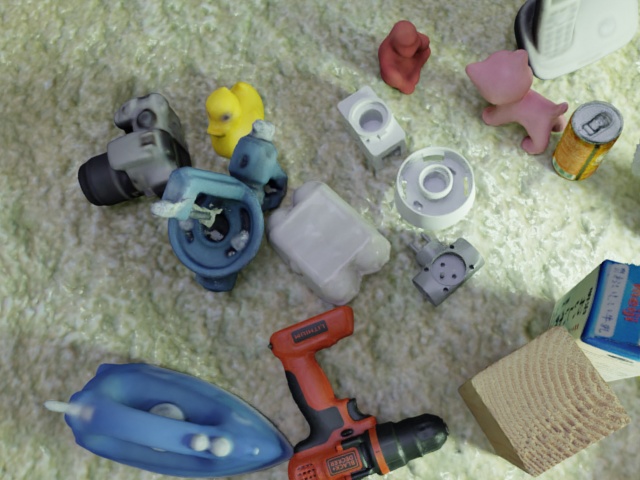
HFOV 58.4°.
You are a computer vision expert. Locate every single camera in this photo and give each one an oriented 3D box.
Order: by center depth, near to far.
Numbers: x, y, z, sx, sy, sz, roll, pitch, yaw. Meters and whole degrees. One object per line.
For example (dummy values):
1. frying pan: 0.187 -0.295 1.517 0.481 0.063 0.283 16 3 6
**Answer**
1. camera: -0.252 -0.111 0.760 0.136 0.101 0.143 -18 72 5

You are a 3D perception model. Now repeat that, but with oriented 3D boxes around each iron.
1. iron: -0.164 0.207 0.631 0.257 0.141 0.119 9 76 13

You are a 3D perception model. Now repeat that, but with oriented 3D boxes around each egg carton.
1. egg carton: 0.006 0.002 0.698 0.150 0.069 0.107 43 85 18

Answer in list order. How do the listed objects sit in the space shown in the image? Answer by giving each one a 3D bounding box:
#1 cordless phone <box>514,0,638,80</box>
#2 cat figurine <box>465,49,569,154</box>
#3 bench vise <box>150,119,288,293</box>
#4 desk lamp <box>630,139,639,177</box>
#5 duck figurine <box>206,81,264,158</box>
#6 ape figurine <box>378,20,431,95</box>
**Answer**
1. cordless phone: 0.308 -0.284 0.666 0.147 0.185 0.094 -26 71 2
2. cat figurine: 0.237 -0.176 0.683 0.127 0.118 0.067 38 84 18
3. bench vise: -0.122 -0.057 0.658 0.121 0.220 0.207 2 74 11
4. desk lamp: 0.407 -0.060 0.568 0.203 0.214 0.118 37 83 18
5. duck figurine: -0.120 -0.171 0.762 0.077 0.086 0.104 15 77 14
6. ape figurine: 0.108 -0.246 0.740 0.078 0.092 0.076 -30 71 1
